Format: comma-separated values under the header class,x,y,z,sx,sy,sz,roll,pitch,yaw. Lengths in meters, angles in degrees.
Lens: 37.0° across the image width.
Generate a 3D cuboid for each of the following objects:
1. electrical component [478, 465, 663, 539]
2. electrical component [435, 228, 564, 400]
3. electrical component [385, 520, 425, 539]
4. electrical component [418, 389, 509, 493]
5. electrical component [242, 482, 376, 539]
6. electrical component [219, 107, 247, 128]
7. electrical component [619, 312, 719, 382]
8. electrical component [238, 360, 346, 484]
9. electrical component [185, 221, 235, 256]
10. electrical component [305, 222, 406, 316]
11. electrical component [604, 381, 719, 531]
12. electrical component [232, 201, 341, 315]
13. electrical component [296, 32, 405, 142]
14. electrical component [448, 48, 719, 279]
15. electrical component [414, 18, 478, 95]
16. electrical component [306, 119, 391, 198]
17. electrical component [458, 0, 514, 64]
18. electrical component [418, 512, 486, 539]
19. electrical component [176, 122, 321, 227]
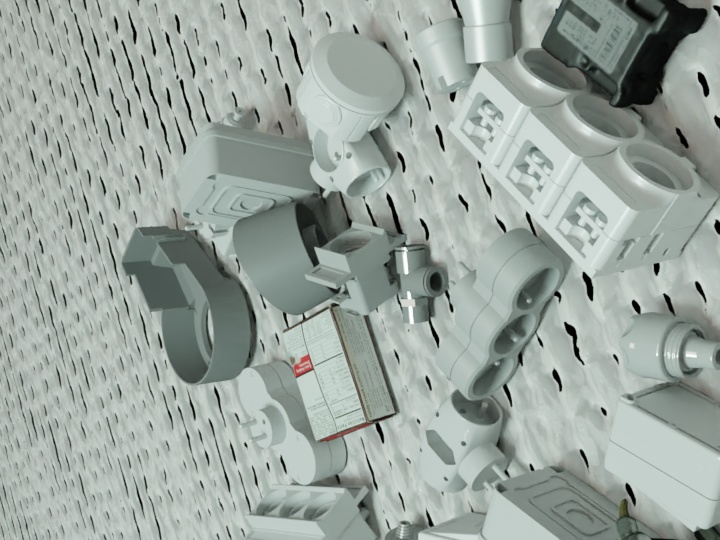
class,x,y,z,sx,sy,sz,roll,pitch,yaw
electrical component,0.148,0.196,0.756,0.113,0.078,0.057,33,120,43
electrical component,0.092,0.024,0.805,0.073,0.052,0.138,48,132,34
electrical component,0.039,0.256,0.933,0.043,0.043,0.081,13,108,49
electrical component,0.089,0.146,0.844,0.079,0.043,0.077,47,131,34
electrical component,-0.046,0.241,1.014,0.121,0.078,0.063,-12,118,52
electrical component,-0.131,-0.128,1.058,0.040,0.040,0.078,57,137,25
electrical component,0.201,0.050,0.683,0.062,0.043,0.043,8,104,49
electrical component,-0.080,0.149,1.033,0.138,0.074,0.052,49,133,33
electrical component,-0.135,-0.052,1.052,0.047,0.077,0.065,54,135,29
electrical component,0.000,0.000,0.903,0.042,0.081,0.063,18,135,48
electrical component,0.202,0.114,0.681,0.096,0.062,0.061,30,121,44
electrical component,-0.060,-0.011,0.946,0.064,0.099,0.099,-23,78,12
electrical component,-0.009,-0.148,0.870,0.080,0.080,0.051,63,144,19
electrical component,0.143,-0.073,0.689,0.150,0.089,0.061,51,134,31
electrical component,0.067,-0.159,0.805,0.040,0.040,0.046,-24,85,51
electrical component,-0.018,-0.094,0.922,0.079,0.044,0.077,-51,59,45
electrical component,0.091,-0.179,0.769,0.044,0.044,0.065,11,112,50
electrical component,0.091,0.225,0.846,0.096,0.062,0.061,-3,96,52
electrical component,-0.100,-0.081,0.968,0.078,0.113,0.057,-45,45,47
